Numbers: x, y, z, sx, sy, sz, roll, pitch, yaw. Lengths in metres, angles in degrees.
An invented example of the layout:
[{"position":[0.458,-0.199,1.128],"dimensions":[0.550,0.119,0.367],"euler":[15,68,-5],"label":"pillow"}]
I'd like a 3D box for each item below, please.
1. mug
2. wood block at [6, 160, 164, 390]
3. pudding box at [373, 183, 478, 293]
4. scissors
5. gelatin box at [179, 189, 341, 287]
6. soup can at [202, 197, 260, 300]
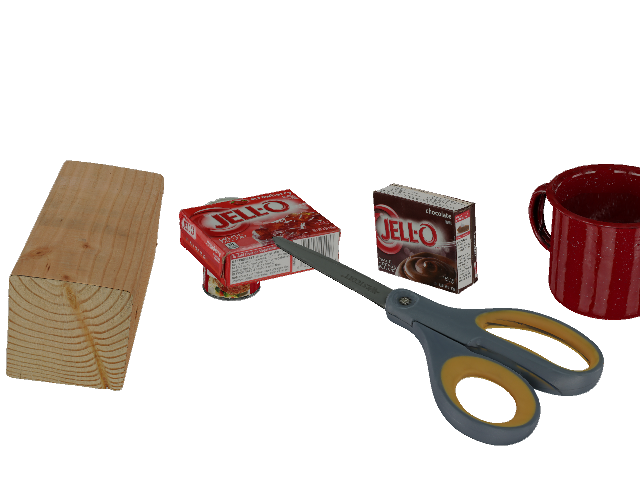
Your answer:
[{"position":[0.196,-0.002,0.759],"dimensions":[0.093,0.081,0.117],"euler":[-27,37,-35],"label":"mug"},{"position":[-0.186,0.021,0.869],"dimensions":[0.090,0.091,0.206],"euler":[8,27,-6],"label":"wood block"},{"position":[0.107,-0.004,1.093],"dimensions":[0.114,0.090,0.039],"euler":[15,30,42],"label":"pudding box"},{"position":[0.044,0.050,0.559],"dimensions":[0.202,0.016,0.096],"euler":[15,42,21],"label":"scissors"},{"position":[-0.042,-0.003,0.728],"dimensions":[0.089,0.030,0.073],"euler":[-12,30,-28],"label":"gelatin box"},{"position":[-0.103,0.009,1.233],"dimensions":[0.068,0.102,0.068],"euler":[2,25,-1],"label":"soup can"}]
